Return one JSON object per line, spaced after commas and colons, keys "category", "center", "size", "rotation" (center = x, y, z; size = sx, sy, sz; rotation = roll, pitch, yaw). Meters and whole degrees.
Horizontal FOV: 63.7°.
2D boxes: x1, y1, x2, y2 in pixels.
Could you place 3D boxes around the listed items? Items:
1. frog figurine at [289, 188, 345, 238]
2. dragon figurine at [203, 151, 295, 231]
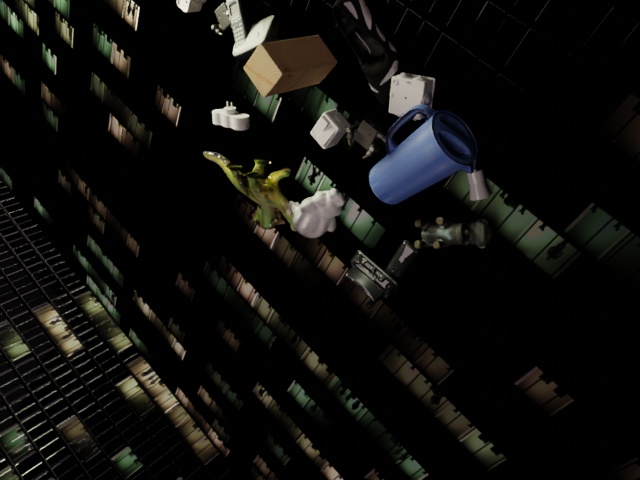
{"category": "frog figurine", "center": [0.004, -0.071, 1.419], "size": [0.158, 0.125, 0.135], "rotation": [-12, 136, 36]}
{"category": "dragon figurine", "center": [-0.198, -0.130, 1.587], "size": [0.413, 0.124, 0.237], "rotation": [23, 133, 34]}
